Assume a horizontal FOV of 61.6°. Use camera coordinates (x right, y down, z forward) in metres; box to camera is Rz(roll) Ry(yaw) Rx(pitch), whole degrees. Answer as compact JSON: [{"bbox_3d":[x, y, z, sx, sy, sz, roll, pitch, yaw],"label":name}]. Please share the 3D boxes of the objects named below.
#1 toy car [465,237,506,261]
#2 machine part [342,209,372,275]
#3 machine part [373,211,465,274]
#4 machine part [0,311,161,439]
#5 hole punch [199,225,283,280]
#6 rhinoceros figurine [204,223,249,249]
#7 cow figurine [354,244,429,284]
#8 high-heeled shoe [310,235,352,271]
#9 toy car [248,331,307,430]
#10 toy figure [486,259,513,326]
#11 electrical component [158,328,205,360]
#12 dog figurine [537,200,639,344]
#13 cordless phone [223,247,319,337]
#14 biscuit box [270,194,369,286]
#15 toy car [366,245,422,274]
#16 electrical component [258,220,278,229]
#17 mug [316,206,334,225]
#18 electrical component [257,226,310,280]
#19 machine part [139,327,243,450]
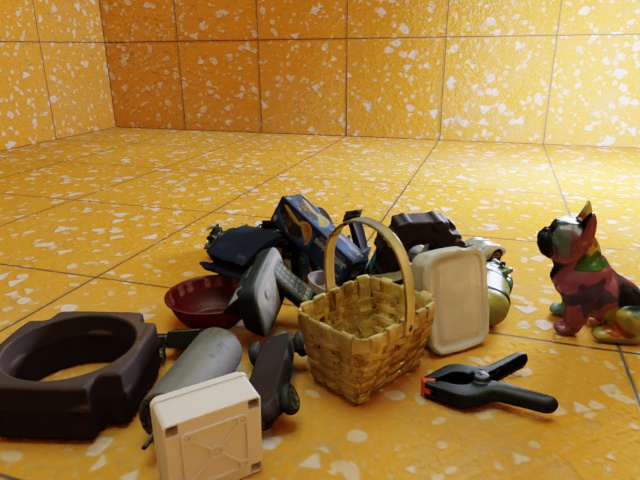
[{"bbox_3d":[0.318,0.031,1.173,0.202,0.056,0.074,-12,23,-28],"label":"toy car"},{"bbox_3d":[0.082,0.006,1.132,0.039,0.138,0.084,-7,16,26],"label":"machine part"},{"bbox_3d":[0.187,0.030,1.021,0.179,0.179,0.056,-2,23,-5],"label":"machine part"},{"bbox_3d":[-0.336,0.178,0.737,0.201,0.087,0.201,1,18,2],"label":"machine part"},{"bbox_3d":[-0.142,0.025,1.011,0.142,0.092,0.115,17,13,33],"label":"hole punch"},{"bbox_3d":[-0.207,0.014,1.226,0.112,0.073,0.190,-18,26,-15],"label":"rhinoceros figurine"},{"bbox_3d":[0.146,0.082,0.932,0.195,0.127,0.086,-8,24,-13],"label":"cow figurine"},{"bbox_3d":[-0.033,0.039,1.183,0.249,0.086,0.145,-3,41,44],"label":"high-heeled shoe"},{"bbox_3d":[-0.066,0.190,0.745,0.089,0.053,0.202,-19,16,10],"label":"toy car"},{"bbox_3d":[0.308,0.091,0.973,0.089,0.082,0.180,9,19,29],"label":"toy figure"},{"bbox_3d":[-0.213,0.163,0.845,0.102,0.045,0.078,-2,-9,-12],"label":"electrical component"},{"bbox_3d":[0.453,0.050,0.881,0.192,0.219,0.108,6,24,21],"label":"dog figurine"},{"bbox_3d":[-0.052,0.113,0.884,0.184,0.088,0.147,37,31,-11],"label":"cordless phone"},{"bbox_3d":[-0.002,-0.003,1.006,0.203,0.062,0.059,43,30,24],"label":"biscuit box"},{"bbox_3d":[0.169,0.037,1.118,0.103,0.109,0.161,31,16,15],"label":"toy car"},{"bbox_3d":[-0.118,-0.003,1.253,0.048,0.075,0.119,-4,-10,-12],"label":"electrical component"},{"bbox_3d":[-0.033,-0.022,1.120,0.107,0.080,0.110,-24,39,25],"label":"mug"},{"bbox_3d":[-0.083,0.037,1.081,0.134,0.114,0.058,13,28,34],"label":"electrical component"},{"bbox_3d":[-0.166,0.188,0.717,0.079,0.079,0.243,4,20,13],"label":"machine part"}]
